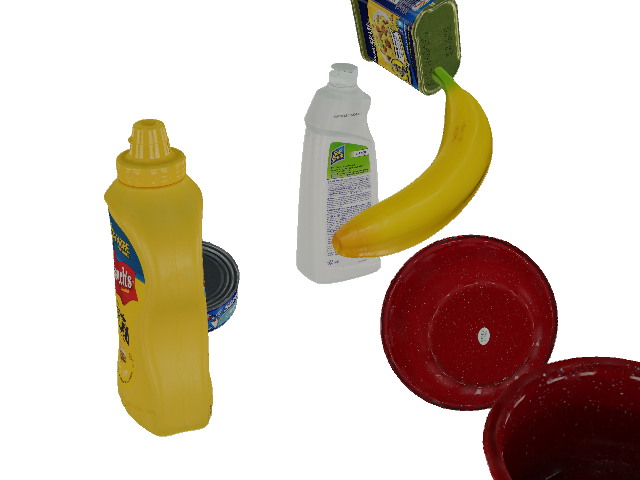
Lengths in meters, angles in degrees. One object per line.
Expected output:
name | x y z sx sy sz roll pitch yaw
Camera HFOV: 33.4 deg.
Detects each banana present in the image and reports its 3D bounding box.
banana | 0.076 -0.045 0.740 0.070 0.037 0.197 21 49 13

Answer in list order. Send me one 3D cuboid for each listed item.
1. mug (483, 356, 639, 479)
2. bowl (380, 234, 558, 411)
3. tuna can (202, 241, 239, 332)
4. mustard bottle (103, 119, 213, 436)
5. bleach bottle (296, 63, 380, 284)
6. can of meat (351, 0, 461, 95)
mug | 0.114 0.104 0.381 0.117 0.081 0.093 5 37 8
bowl | 0.135 0.078 0.933 0.162 0.162 0.055 0 6 -3
tuna can | -0.113 0.041 0.919 0.086 0.034 0.086 4 45 -4
mustard bottle | -0.101 0.018 0.662 0.058 0.192 0.096 -8 26 -19
bleach bottle | 0.026 -0.078 1.216 0.102 0.251 0.068 -14 31 -31
can of meat | 0.080 -0.192 0.970 0.057 0.102 0.084 -37 53 -17
